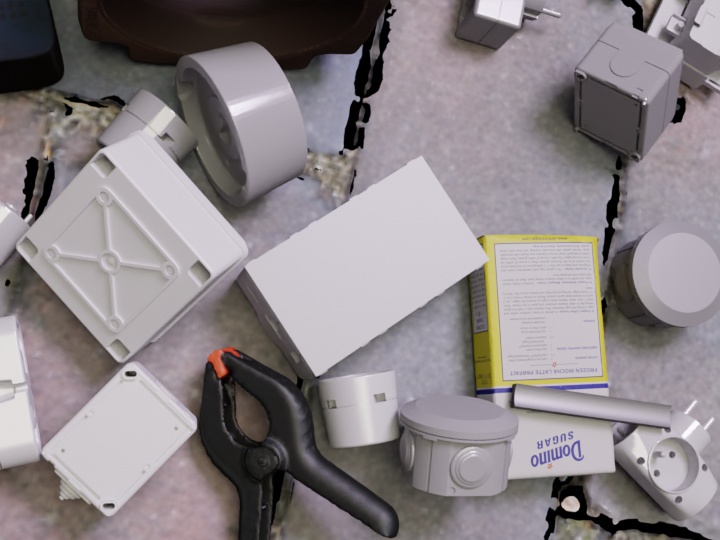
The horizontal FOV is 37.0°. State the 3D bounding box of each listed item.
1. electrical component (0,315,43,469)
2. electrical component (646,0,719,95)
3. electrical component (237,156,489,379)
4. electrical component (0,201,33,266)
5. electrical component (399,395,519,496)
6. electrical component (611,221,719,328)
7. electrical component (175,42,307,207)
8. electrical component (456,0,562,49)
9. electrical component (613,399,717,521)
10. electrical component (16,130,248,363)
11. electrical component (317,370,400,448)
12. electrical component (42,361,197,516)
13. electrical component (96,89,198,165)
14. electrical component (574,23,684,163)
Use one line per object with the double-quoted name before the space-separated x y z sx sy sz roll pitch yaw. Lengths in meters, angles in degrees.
"electrical component" -0.244 0.082 0.694 0.059 0.054 0.095 -10 84 -15
"electrical component" 0.289 -0.215 0.865 0.079 0.063 0.121 30 76 -7
"electrical component" 0.000 0.000 0.761 0.150 0.062 0.089 -33 90 -16
"electrical component" -0.255 -0.015 0.714 0.040 0.040 0.078 38 75 -5
"electrical component" 0.066 0.117 0.730 0.080 0.080 0.051 2 99 -13
"electrical component" 0.236 0.006 0.823 0.080 0.051 0.080 2 81 -13
"electrical component" -0.076 -0.104 0.739 0.060 0.108 0.108 -24 87 -22
"electrical component" 0.123 -0.216 0.834 0.076 0.047 0.083 14 78 -11
"electrical component" 0.236 0.132 0.806 0.077 0.044 0.079 46 74 -3
"electrical component" -0.149 -0.015 0.703 0.109 0.056 0.108 -40 92 28
"electrical component" 0.000 0.097 0.751 0.055 0.055 0.047 -7 86 -15
"electrical component" -0.161 0.114 0.708 0.062 0.061 0.096 45 82 -4
"electrical component" -0.148 -0.089 0.745 0.055 0.055 0.047 42 78 -4
"electrical component" 0.205 -0.133 0.820 0.062 0.096 0.061 32 73 23
